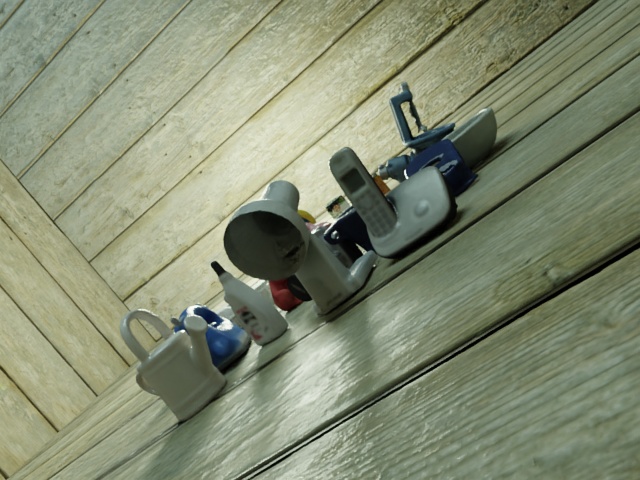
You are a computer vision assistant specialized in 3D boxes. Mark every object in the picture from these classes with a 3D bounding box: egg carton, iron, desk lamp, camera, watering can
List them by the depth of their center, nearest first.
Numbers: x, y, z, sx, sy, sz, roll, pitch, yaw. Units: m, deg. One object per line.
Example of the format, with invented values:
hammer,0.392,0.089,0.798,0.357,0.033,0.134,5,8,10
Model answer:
desk lamp,-0.032,0.010,0.886,0.117,0.213,0.203,-36,6,25
watering can,-0.247,0.189,0.946,0.173,0.194,0.101,-39,5,1
camera,-0.014,0.049,1.066,0.137,0.101,0.143,-43,7,-39
iron,-0.223,0.183,1.138,0.118,0.141,0.258,-38,5,3
egg carton,-0.244,0.213,1.439,0.150,0.069,0.107,-37,5,20

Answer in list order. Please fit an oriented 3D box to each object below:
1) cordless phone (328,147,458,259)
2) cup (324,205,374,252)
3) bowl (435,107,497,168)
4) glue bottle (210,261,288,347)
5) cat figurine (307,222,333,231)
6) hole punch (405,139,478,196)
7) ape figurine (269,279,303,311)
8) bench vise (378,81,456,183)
cordless phone,0.105,-0.078,0.857,0.147,0.185,0.094,-36,6,28
cup,0.074,-0.012,1.018,0.118,0.095,0.091,-39,5,-8
bowl,0.286,-0.181,1.126,0.167,0.075,0.167,-38,5,4
glue bottle,-0.134,0.106,1.003,0.078,0.173,0.037,-34,7,40
cat figurine,0.011,0.004,1.192,0.067,0.118,0.127,-40,5,-10
hole punch,0.208,-0.117,1.007,0.108,0.091,0.101,-37,5,19
ape figurine,-0.073,0.093,1.155,0.076,0.092,0.078,-34,7,44
bench vise,0.203,-0.224,1.270,0.207,0.220,0.121,-38,5,3
